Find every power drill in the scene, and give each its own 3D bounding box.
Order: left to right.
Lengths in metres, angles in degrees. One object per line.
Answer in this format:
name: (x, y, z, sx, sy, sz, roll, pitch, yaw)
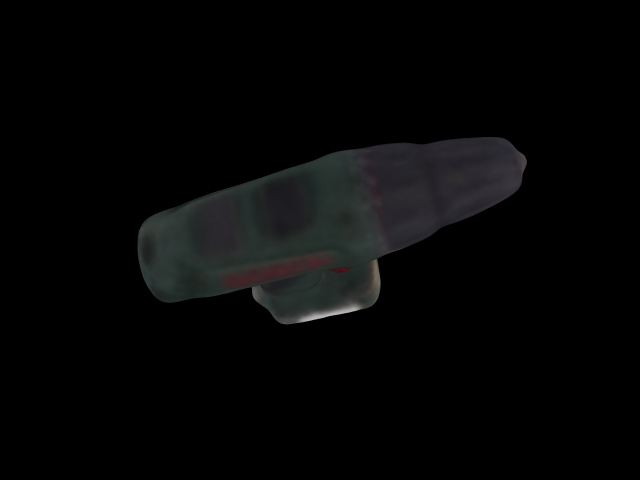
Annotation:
power drill: (0.004, 0.001, 0.400, 0.229, 0.208, 0.075, -13, 74, -3)
